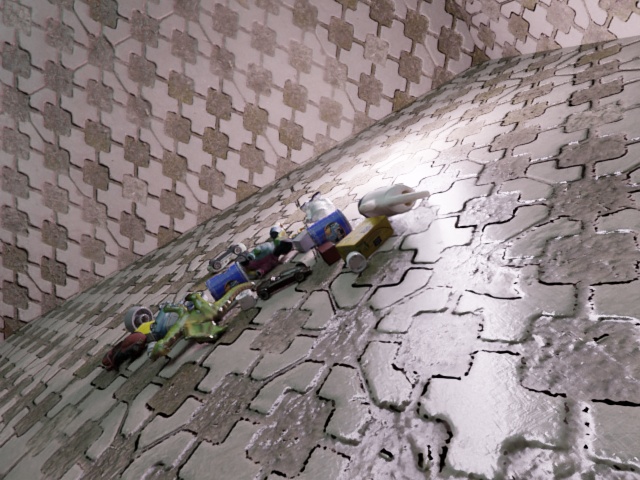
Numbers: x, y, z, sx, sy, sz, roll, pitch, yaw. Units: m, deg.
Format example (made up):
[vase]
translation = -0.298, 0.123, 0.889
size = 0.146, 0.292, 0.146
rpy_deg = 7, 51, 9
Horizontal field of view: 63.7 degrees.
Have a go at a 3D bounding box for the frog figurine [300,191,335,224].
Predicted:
[frog figurine]
translation = 0.007, -0.108, 2.154
size = 0.138, 0.119, 0.162
rpy_deg = -26, 50, -20

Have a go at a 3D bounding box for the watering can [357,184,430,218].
[watering can]
translation = 0.207, -0.123, 1.715
size = 0.350, 0.104, 0.223
rpy_deg = -14, 2, -35

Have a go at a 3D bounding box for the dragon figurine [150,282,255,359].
[dragon figurine]
translation = -0.372, 0.268, 1.702
size = 0.413, 0.120, 0.246
rpy_deg = -25, 32, -17
